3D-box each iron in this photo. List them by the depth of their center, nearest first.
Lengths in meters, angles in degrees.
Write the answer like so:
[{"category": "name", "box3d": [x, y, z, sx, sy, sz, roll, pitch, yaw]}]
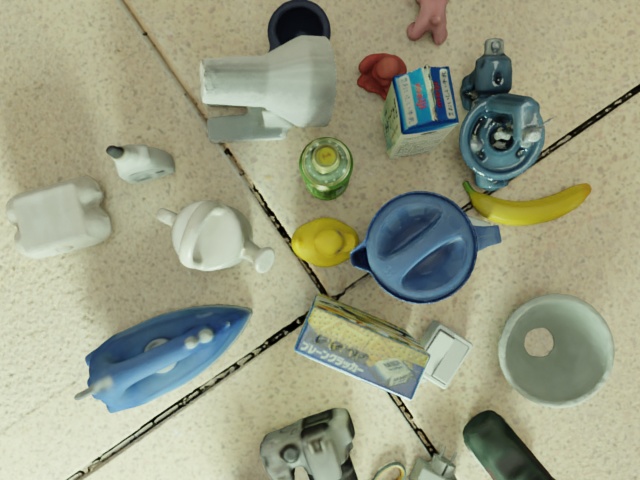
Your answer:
[{"category": "iron", "box3d": [-0.224, 0.165, 0.834, 0.258, 0.141, 0.119, -27, 89, 0]}]

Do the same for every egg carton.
[{"category": "egg carton", "box3d": [-0.397, -0.033, 0.875, 0.150, 0.069, 0.107, -16, 89, 0]}]

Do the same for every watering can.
[{"category": "watering can", "box3d": [-0.149, -0.006, 0.810, 0.173, 0.194, 0.101, 1, 89, 1]}]

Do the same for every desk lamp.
[{"category": "desk lamp", "box3d": [-0.078, -0.204, 0.803, 0.203, 0.213, 0.118, -4, 89, 1]}]

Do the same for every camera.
[{"category": "camera", "box3d": [-0.004, 0.339, 0.849, 0.143, 0.101, 0.137, -20, 89, 0]}]

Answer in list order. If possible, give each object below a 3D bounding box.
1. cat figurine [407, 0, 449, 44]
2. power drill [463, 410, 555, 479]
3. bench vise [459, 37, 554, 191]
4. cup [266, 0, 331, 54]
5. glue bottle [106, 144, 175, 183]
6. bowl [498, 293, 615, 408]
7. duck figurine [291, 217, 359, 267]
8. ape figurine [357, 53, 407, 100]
[{"category": "cat figurine", "box3d": [0.173, -0.374, 0.851, 0.067, 0.117, 0.128, 4, 89, 1]}, {"category": "power drill", "box3d": [0.278, 0.326, 0.792, 0.075, 0.208, 0.229, -40, 89, 0]}, {"category": "bench vise", "box3d": [0.244, -0.180, 0.796, 0.121, 0.219, 0.207, -22, 89, 1]}, {"category": "cup", "box3d": [-0.038, -0.291, 0.863, 0.091, 0.095, 0.118, 45, 90, 1]}, {"category": "glue bottle", "box3d": [-0.267, -0.115, 0.823, 0.078, 0.173, 0.037, -15, 89, 1]}, {"category": "bowl", "box3d": [0.344, 0.161, 0.861, 0.167, 0.074, 0.167, 0, 89, 1]}, {"category": "duck figurine", "box3d": [0.008, 0.003, 0.862, 0.104, 0.086, 0.077, 2, 89, 1]}, {"category": "ape figurine", "box3d": [0.098, -0.252, 0.862, 0.076, 0.092, 0.078, -24, 89, 0]}]
